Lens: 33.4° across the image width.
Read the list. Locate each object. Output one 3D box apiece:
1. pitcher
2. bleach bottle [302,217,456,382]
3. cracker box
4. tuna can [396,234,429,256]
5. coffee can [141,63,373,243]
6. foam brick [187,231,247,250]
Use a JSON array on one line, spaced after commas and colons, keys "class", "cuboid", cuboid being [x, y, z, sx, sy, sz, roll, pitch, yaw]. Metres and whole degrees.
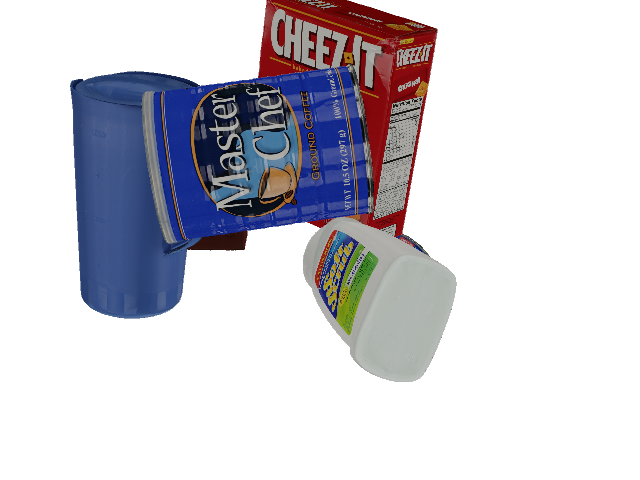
[{"class": "pitcher", "cuboid": [-0.183, -0.044, 1.096, 0.145, 0.243, 0.149, 2, 22, -9]}, {"class": "bleach bottle", "cuboid": [0.032, 0.038, 0.926, 0.068, 0.102, 0.251, 21, 3, -19]}, {"class": "cracker box", "cuboid": [0.013, -0.120, 1.044, 0.164, 0.214, 0.071, 26, 31, 33]}, {"class": "tuna can", "cuboid": [0.087, 0.032, 1.225, 0.086, 0.086, 0.033, 0, 37, 47]}, {"class": "coffee can", "cuboid": [-0.041, -0.058, 0.718, 0.140, 0.103, 0.103, -8, 0, -2]}, {"class": "foam brick", "cuboid": [-0.129, -0.022, 1.301, 0.078, 0.053, 0.051, 0, 27, 2]}]
